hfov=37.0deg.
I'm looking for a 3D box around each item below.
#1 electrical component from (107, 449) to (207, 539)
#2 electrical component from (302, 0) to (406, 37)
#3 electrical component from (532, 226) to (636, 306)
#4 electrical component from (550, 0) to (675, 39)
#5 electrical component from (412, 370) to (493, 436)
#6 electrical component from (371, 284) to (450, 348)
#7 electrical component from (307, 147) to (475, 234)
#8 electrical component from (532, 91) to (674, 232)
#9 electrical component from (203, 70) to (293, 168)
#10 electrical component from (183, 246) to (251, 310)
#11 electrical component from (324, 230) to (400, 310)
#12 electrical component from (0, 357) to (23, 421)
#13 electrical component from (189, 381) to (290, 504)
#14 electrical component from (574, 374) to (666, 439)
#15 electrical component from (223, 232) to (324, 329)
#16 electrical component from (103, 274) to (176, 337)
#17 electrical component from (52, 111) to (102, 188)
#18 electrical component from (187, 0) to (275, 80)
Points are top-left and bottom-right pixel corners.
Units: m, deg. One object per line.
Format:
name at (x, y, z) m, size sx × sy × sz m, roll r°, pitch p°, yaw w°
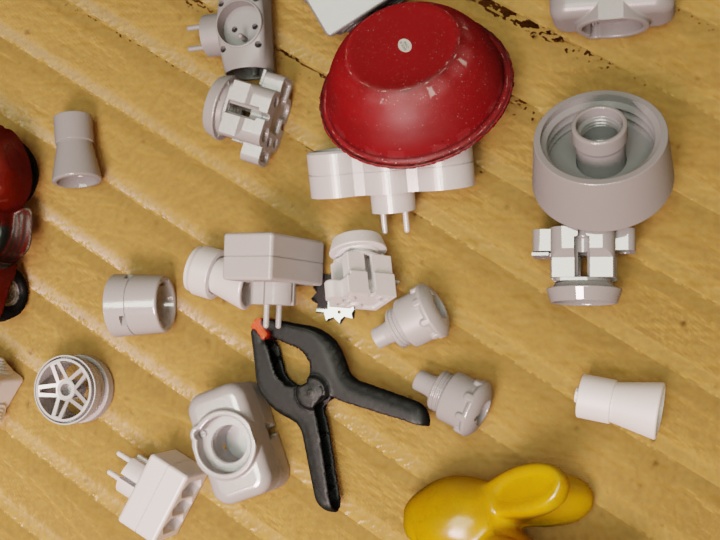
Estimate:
electrical component at (-0.185, 0.185, 0.931) m, size 0.077 × 0.047 × 0.065 m, roll 29°, pitch 94°, yaw 16°
electrical component at (-0.008, -0.255, 0.902) m, size 0.100 × 0.048 × 0.099 m, roll -30°, pitch 94°, yaw 12°
electrical component at (0.174, -0.002, 0.838) m, size 0.078 × 0.058 × 0.057 m, roll 0°, pitch 83°, yaw 15°
electrical component at (0.199, -0.219, 0.847) m, size 0.095 × 0.054 × 0.059 m, roll -1°, pitch 86°, yaw 16°
electrical component at (0.073, 0.101, 0.867) m, size 0.062 × 0.048 × 0.048 m, roll 25°, pitch 93°, yaw 23°
electrical component at (0.039, 0.043, 0.880) m, size 0.062 × 0.048 × 0.048 m, roll -28°, pitch 79°, yaw 19°
electrical component at (0.026, -0.066, 0.886) m, size 0.138 × 0.052 × 0.073 m, roll -3°, pitch 100°, yaw 15°
electrical component at (0.182, -0.089, 0.814) m, size 0.108 × 0.060 × 0.108 m, roll -8°, pitch 51°, yaw 9°
electrical component at (-0.098, -0.134, 0.924) m, size 0.057 × 0.058 × 0.078 m, roll 18°, pitch 91°, yaw 13°
electrical component at (-0.118, 0.006, 0.926) m, size 0.055 × 0.045 × 0.045 m, roll 16°, pitch 91°, yaw 17°
electrical component at (0.000, 0.000, 0.888) m, size 0.048 × 0.066 × 0.055 m, roll -37°, pitch 53°, yaw 55°
electrical component at (-0.371, 0.112, 0.989) m, size 0.100 × 0.048 × 0.099 m, roll 33°, pitch 95°, yaw 15°
electrical component at (-0.103, 0.144, 0.905) m, size 0.054 × 0.059 × 0.095 m, roll -21°, pitch 81°, yaw 14°
electrical component at (0.200, 0.103, 0.832) m, size 0.065 × 0.044 × 0.044 m, roll 10°, pitch 89°, yaw 21°
electrical component at (-0.071, 0.011, 0.889) m, size 0.047 × 0.083 × 0.075 m, roll 0°, pitch 86°, yaw 28°
electrical component at (-0.192, 0.030, 0.941) m, size 0.047 × 0.055 × 0.055 m, roll -2°, pitch 86°, yaw 12°
electrical component at (-0.259, -0.111, 0.977) m, size 0.044 × 0.044 × 0.065 m, roll -10°, pitch 79°, yaw 15°
electrical component at (-0.115, -0.207, 0.940) m, size 0.079 × 0.044 × 0.077 m, roll -4°, pitch 85°, yaw 15°
